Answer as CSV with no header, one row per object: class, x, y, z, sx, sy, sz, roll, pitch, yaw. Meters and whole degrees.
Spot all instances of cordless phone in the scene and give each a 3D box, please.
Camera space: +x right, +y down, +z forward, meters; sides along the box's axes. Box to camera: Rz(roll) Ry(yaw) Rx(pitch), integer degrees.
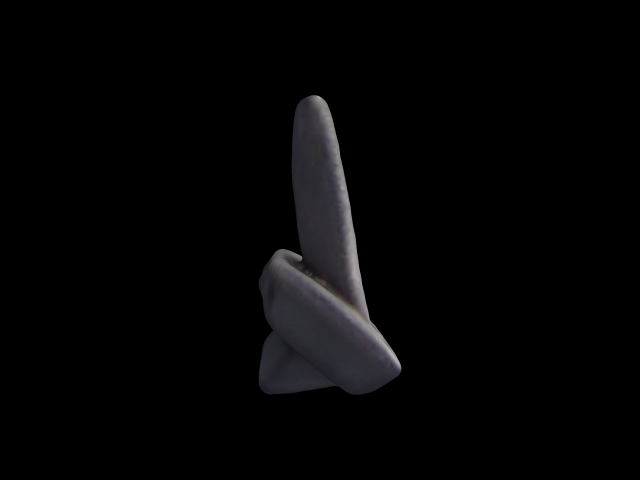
cordless phone,0.004,0.001,0.400,0.094,0.185,0.147,0,4,-6
